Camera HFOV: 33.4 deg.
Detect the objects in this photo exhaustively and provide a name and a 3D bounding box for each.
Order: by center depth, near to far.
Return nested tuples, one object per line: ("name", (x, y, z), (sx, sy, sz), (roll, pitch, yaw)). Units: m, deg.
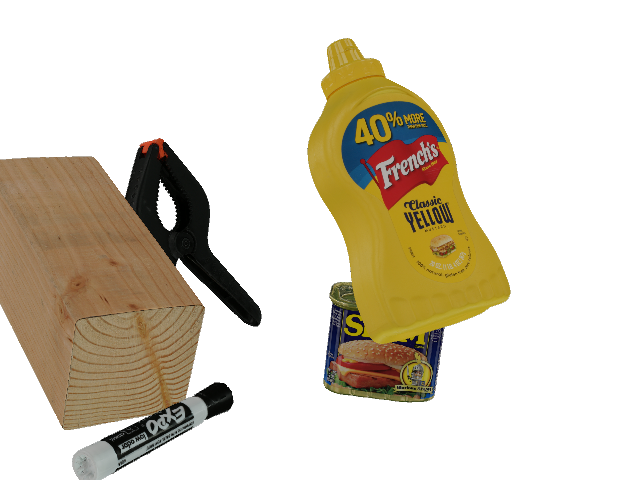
("marker", (-0.089, 0.105, 0.598), (0.020, 0.020, 0.120), (0, 12, 33))
("mustard bottle", (0.044, -0.038, 0.667), (0.096, 0.191, 0.058), (-14, -13, -29))
("wood block", (-0.171, 0.028, 0.761), (0.090, 0.091, 0.206), (-5, 34, -33))
("can of meat", (0.054, 0.087, 0.910), (0.102, 0.084, 0.057), (7, 17, 3))
("clamp", (-0.130, 0.008, 1.019), (0.036, 0.210, 0.164), (-7, 0, 44))
